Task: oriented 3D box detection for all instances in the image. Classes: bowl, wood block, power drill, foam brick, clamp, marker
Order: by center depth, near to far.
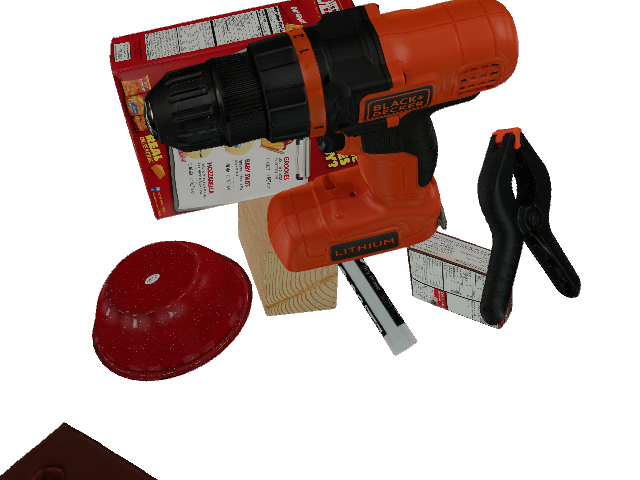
[{"bbox_3d":[-0.096,0.126,0.450,0.078,0.051,0.052,23,45,29],"label":"foam brick"},{"bbox_3d":[0.006,-0.048,0.575,0.184,0.057,0.188,-12,-24,-6],"label":"power drill"},{"bbox_3d":[0.027,0.024,0.739,0.020,0.121,0.020,-31,-10,-7],"label":"marker"},{"bbox_3d":[0.170,-0.010,0.943,0.120,0.171,0.039,-26,11,-40],"label":"clamp"},{"bbox_3d":[-0.148,0.052,1.000,0.162,0.162,0.055,0,-43,21],"label":"bowl"},{"bbox_3d":[-0.045,0.003,1.359,0.090,0.090,0.206,-6,28,-12],"label":"wood block"}]

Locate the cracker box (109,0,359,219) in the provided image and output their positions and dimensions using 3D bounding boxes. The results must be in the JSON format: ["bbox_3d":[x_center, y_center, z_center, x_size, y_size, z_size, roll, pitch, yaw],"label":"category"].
[{"bbox_3d":[-0.064,-0.120,0.951,0.213,0.164,0.072,-13,41,-3],"label":"cracker box"}]

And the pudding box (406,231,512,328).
[{"bbox_3d":[0.152,0.040,1.159,0.114,0.039,0.090,19,-36,24],"label":"pudding box"}]
